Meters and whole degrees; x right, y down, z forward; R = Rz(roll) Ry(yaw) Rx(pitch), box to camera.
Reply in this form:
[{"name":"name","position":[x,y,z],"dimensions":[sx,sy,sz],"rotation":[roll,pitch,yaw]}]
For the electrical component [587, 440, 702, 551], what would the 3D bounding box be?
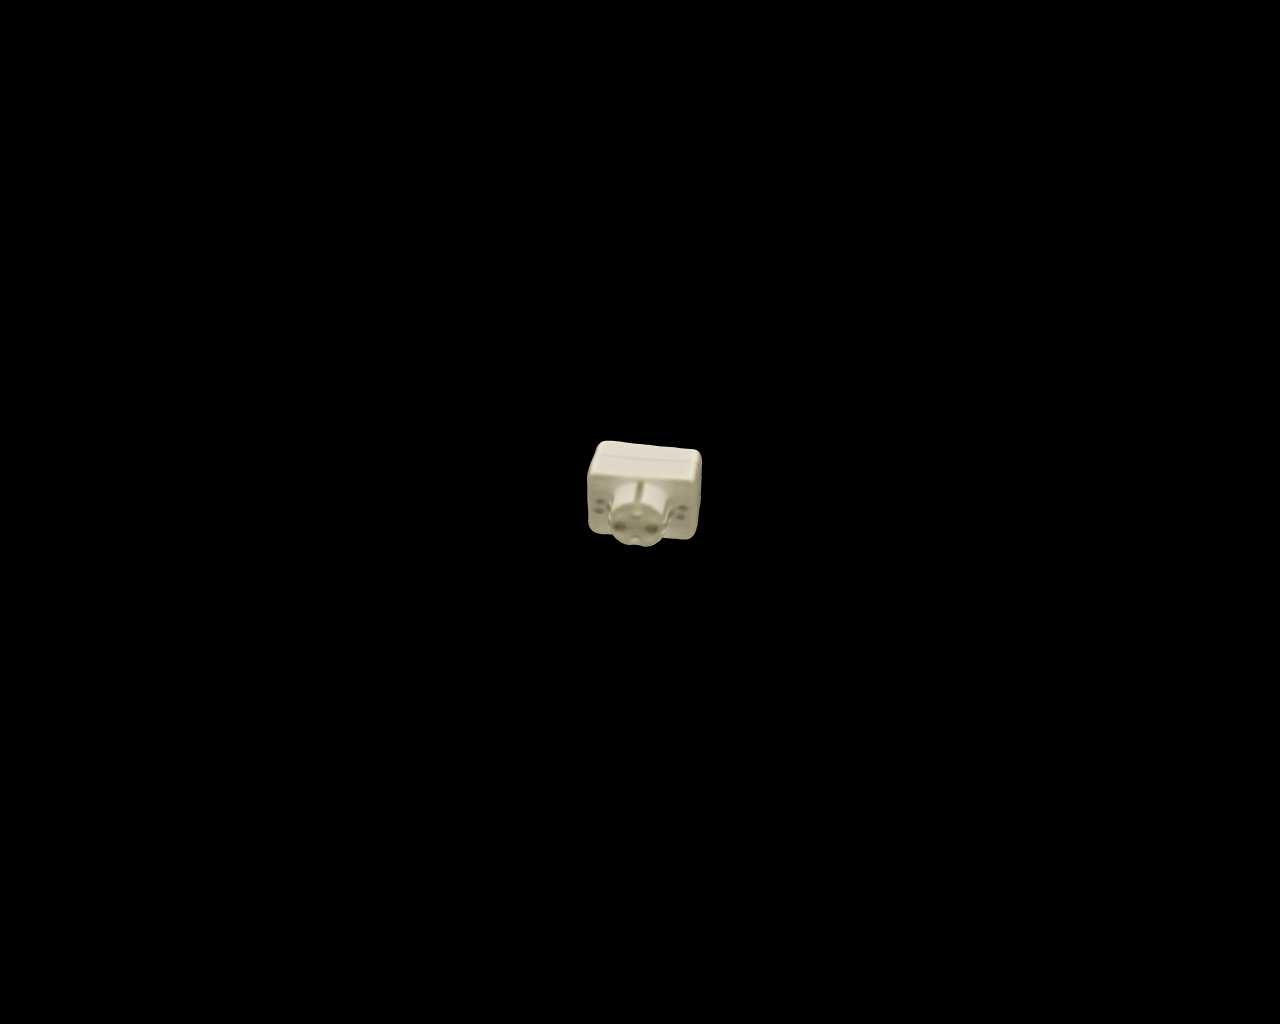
[{"name":"electrical component","position":[0.001,-0.003,0.650],"dimensions":[0.066,0.047,0.077],"rotation":[5,36,7]}]
